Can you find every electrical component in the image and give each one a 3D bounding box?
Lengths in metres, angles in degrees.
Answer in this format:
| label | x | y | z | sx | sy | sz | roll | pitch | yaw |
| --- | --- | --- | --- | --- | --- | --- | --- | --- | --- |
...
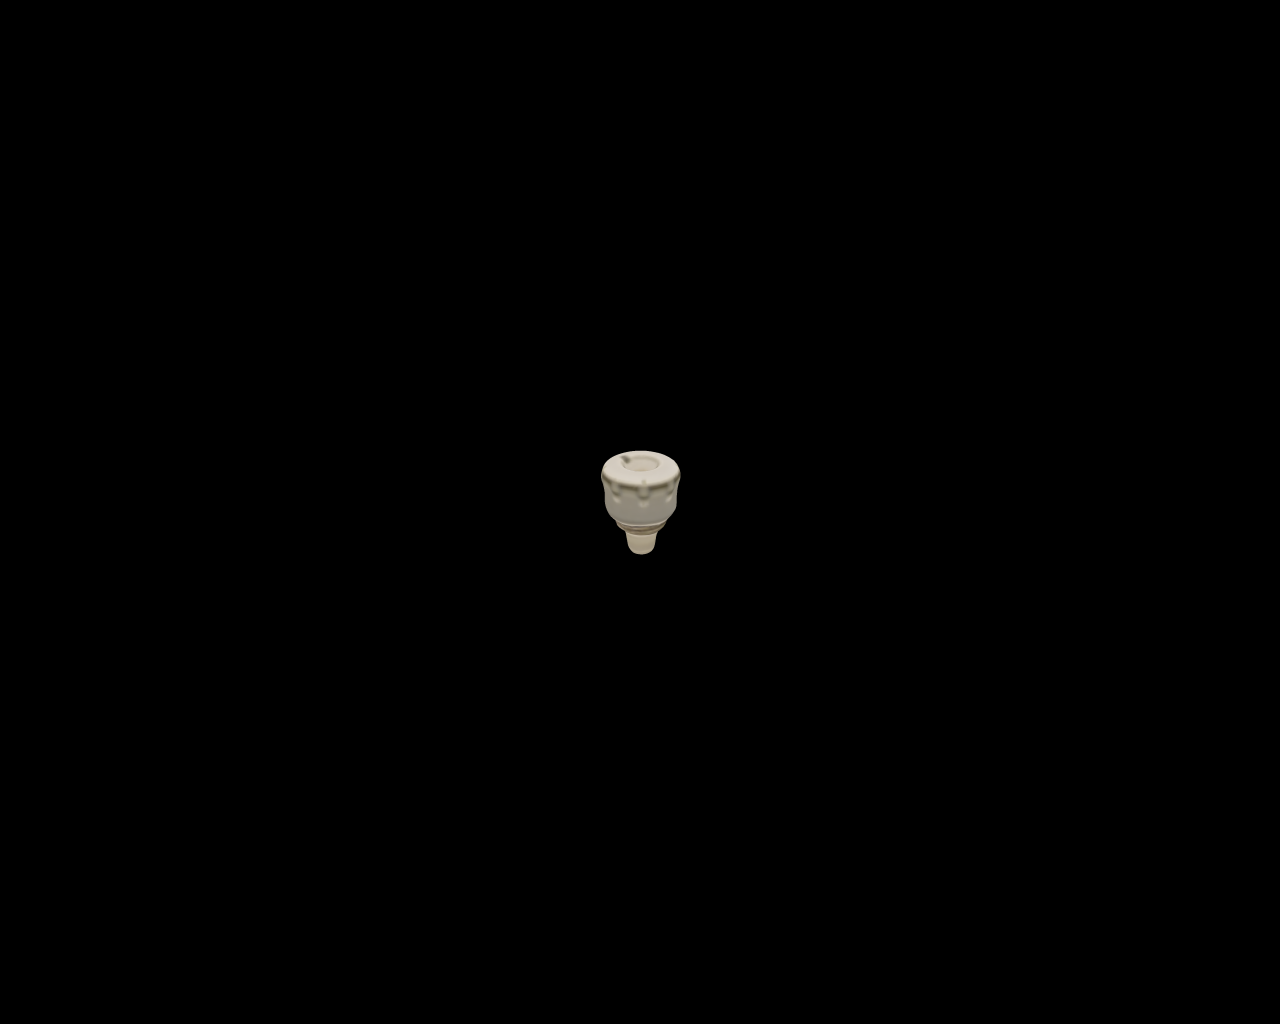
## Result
| label | x | y | z | sx | sy | sz | roll | pitch | yaw |
| --- | --- | --- | --- | --- | --- | --- | --- | --- | --- |
| electrical component | 0.001 | -0.003 | 0.650 | 0.048 | 0.062 | 0.048 | 0 | 28 | 0 |
